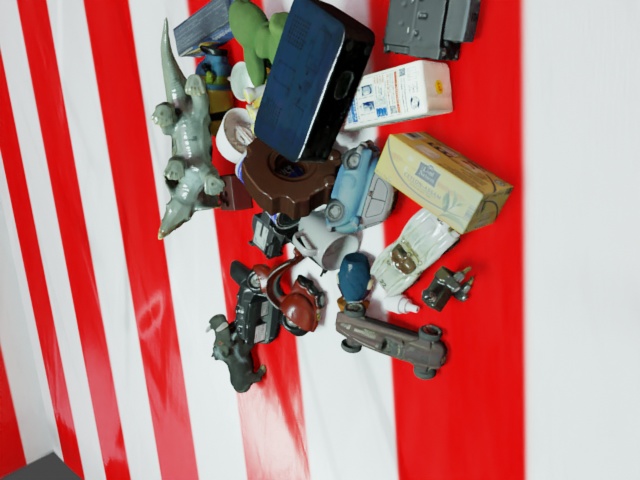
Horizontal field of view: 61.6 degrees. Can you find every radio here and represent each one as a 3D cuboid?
[{"bbox_3d":[-0.014,-0.239,0.828,0.131,0.073,0.229,42,124,33],"label":"radio"}]

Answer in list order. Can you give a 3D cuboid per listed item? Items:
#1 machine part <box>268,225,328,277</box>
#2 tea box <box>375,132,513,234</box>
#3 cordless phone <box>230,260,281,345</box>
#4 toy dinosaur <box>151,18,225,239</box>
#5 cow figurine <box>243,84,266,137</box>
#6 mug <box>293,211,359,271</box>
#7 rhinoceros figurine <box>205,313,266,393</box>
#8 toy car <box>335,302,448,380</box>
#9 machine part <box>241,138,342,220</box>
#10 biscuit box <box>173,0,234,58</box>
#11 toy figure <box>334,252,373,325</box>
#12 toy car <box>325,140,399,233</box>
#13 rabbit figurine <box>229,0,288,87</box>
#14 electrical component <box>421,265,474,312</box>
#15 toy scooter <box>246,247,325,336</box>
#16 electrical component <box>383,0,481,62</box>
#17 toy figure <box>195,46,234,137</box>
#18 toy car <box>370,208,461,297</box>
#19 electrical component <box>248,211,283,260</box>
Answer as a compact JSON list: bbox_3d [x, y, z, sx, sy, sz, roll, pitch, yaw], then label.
[{"bbox_3d":[-0.032,0.011,1.030,0.139,0.084,0.039,42,113,16],"label":"machine part"},{"bbox_3d":[0.176,-0.087,0.774,0.170,0.098,0.068,43,127,30],"label":"tea box"},{"bbox_3d":[-0.164,0.137,1.205,0.184,0.089,0.146,37,127,46],"label":"cordless phone"},{"bbox_3d":[-0.262,-0.203,1.058,0.192,0.131,0.404,-153,61,-72],"label":"toy dinosaur"},{"bbox_3d":[-0.085,-0.233,0.988,0.167,0.098,0.068,116,134,-82],"label":"cow figurine"},{"bbox_3d":[-0.002,-0.003,0.975,0.107,0.109,0.080,47,140,41],"label":"mug"},{"bbox_3d":[-0.200,0.256,1.238,0.073,0.112,0.190,-10,103,48],"label":"rhinoceros figurine"},{"bbox_3d":[0.115,0.171,0.914,0.202,0.053,0.089,15,118,22],"label":"toy car"},{"bbox_3d":[-0.049,-0.122,0.935,0.179,0.179,0.056,49,157,23],"label":"machine part"},{"bbox_3d":[-0.219,-0.430,1.089,0.203,0.059,0.062,-7,95,46],"label":"biscuit box"},{"bbox_3d":[0.062,0.100,0.971,0.064,0.058,0.154,28,125,43],"label":"toy figure"},{"bbox_3d":[0.078,-0.077,0.883,0.103,0.109,0.161,23,108,13],"label":"toy car"},{"bbox_3d":[-0.083,-0.353,0.942,0.170,0.121,0.159,34,147,16],"label":"rabbit figurine"},{"bbox_3d":[0.192,0.072,0.803,0.045,0.102,0.078,31,81,29],"label":"electrical component"},{"bbox_3d":[-0.054,0.093,1.070,0.184,0.075,0.135,44,105,13],"label":"toy scooter"},{"bbox_3d":[0.158,-0.313,0.754,0.134,0.058,0.114,22,119,39],"label":"electrical component"},{"bbox_3d":[-0.216,-0.304,1.111,0.089,0.082,0.180,25,116,40],"label":"toy figure"},{"bbox_3d":[0.148,0.019,0.851,0.073,0.056,0.201,55,141,18],"label":"toy car"},{"bbox_3d":[-0.103,-0.028,1.102,0.075,0.048,0.119,34,123,33],"label":"electrical component"}]
